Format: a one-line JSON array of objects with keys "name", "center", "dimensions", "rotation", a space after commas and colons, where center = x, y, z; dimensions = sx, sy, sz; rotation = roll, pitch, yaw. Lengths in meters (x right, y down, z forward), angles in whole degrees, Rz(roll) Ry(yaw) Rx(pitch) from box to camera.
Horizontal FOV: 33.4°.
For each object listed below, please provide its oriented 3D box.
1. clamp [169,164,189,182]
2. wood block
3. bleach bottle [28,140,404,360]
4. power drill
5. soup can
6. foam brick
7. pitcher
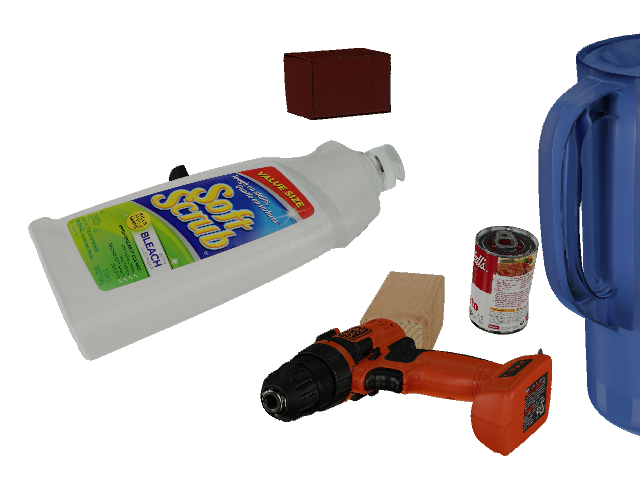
[{"name": "clamp", "center": [-0.113, -0.004, 1.064], "dimensions": [0.165, 0.036, 0.209], "rotation": [19, 39, 14]}, {"name": "wood block", "center": [0.126, 0.124, 1.602], "dimensions": [0.091, 0.090, 0.206], "rotation": [5, 19, 14]}, {"name": "bleach bottle", "center": [-0.063, -0.012, 0.732], "dimensions": [0.250, 0.103, 0.068], "rotation": [-24, -32, -12]}, {"name": "power drill", "center": [0.070, 0.111, 0.820], "dimensions": [0.188, 0.057, 0.184], "rotation": [10, 17, 31]}, {"name": "soup can", "center": [0.201, 0.044, 1.178], "dimensions": [0.068, 0.102, 0.068], "rotation": [0, 29, 0]}, {"name": "foam brick", "center": [0.015, -0.133, 0.904], "dimensions": [0.078, 0.051, 0.053], "rotation": [-9, 19, -25]}, {"name": "pitcher", "center": [0.213, 0.000, 0.654], "dimensions": [0.149, 0.243, 0.144], "rotation": [3, 22, 16]}]
